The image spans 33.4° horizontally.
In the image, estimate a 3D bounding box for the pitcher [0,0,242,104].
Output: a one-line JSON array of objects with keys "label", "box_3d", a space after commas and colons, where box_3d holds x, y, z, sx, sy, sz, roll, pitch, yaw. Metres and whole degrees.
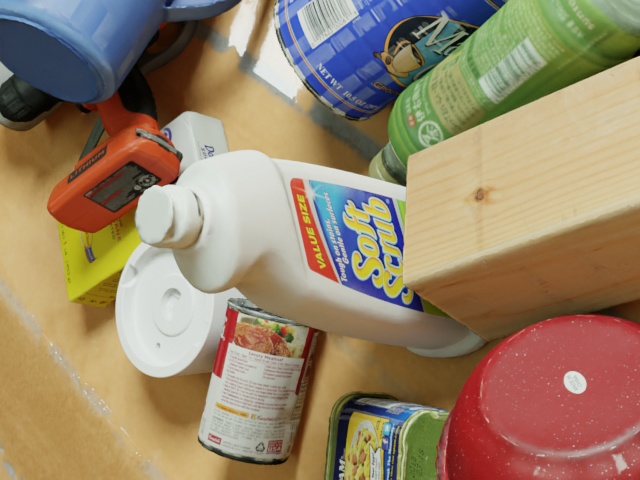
[{"label": "pitcher", "box_3d": [-0.135, -0.218, 0.781, 0.149, 0.145, 0.242, 3, 59, 40]}]

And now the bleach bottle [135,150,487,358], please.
[{"label": "bleach bottle", "box_3d": [0.003, 0.011, 0.598, 0.068, 0.250, 0.102, -10, 77, 40]}]

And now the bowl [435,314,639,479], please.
[{"label": "bowl", "box_3d": [0.132, 0.090, 0.544, 0.162, 0.055, 0.162, -14, 39, 11]}]

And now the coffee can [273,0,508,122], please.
[{"label": "coffee can", "box_3d": [0.055, -0.154, 0.677, 0.141, 0.102, 0.103, -32, 64, 34]}]

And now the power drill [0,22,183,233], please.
[{"label": "power drill", "box_3d": [-0.186, -0.101, 0.851, 0.185, 0.057, 0.188, -33, 54, 24]}]

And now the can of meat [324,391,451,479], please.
[{"label": "can of meat", "box_3d": [0.047, 0.147, 0.650, 0.084, 0.057, 0.102, -3, 81, 62]}]

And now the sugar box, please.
[{"label": "sugar box", "box_3d": [-0.143, -0.022, 0.866, 0.177, 0.048, 0.093, -33, 61, 35]}]

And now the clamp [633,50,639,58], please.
[{"label": "clamp", "box_3d": [0.183, -0.183, 0.592, 0.165, 0.036, 0.210, -37, 66, 53]}]

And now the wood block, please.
[{"label": "wood block", "box_3d": [0.153, -0.025, 0.565, 0.207, 0.090, 0.091, -21, 50, 37]}]

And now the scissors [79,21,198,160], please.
[{"label": "scissors", "box_3d": [-0.156, -0.126, 0.894, 0.096, 0.016, 0.202, 6, 78, 35]}]

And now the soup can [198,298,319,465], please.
[{"label": "soup can", "box_3d": [-0.042, 0.098, 0.746, 0.069, 0.068, 0.102, 16, 95, 41]}]
